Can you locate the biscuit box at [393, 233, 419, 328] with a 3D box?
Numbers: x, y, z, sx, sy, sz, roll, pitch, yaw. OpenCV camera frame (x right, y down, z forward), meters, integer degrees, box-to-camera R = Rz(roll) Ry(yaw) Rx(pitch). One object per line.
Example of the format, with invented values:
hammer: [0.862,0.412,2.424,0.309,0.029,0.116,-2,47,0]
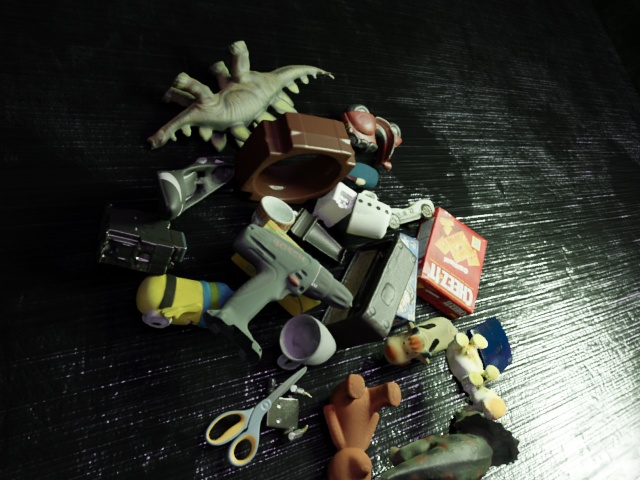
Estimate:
biscuit box: [0.170,0.085,1.168,0.059,0.063,0.203,24,57,-25]

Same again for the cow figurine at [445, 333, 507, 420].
cow figurine: [0.292,0.270,1.030,0.068,0.098,0.167,1,54,-19]

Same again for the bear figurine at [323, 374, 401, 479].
bear figurine: [0.063,0.349,0.933,0.120,0.132,0.196,20,53,-23]

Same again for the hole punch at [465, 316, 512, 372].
hole punch: [0.365,0.241,1.186,0.142,0.092,0.116,-14,58,-41]

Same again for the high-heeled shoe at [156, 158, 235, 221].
high-heeled shoe: [-0.206,-0.090,0.926,0.145,0.249,0.086,-5,114,-15]

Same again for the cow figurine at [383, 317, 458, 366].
cow figurine: [0.205,0.208,1.092,0.195,0.127,0.085,-10,71,-39]

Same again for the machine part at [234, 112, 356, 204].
machine part: [-0.050,-0.154,1.045,0.201,0.201,0.087,2,65,-33]

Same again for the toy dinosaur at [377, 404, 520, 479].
toy dinosaur: [0.238,0.387,0.951,0.404,0.192,0.131,13,46,-61]

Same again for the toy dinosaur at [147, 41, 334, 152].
toy dinosaur: [-0.153,-0.295,1.114,0.471,0.105,0.198,-42,102,-30]

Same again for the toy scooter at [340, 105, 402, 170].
toy scooter: [0.127,-0.240,1.290,0.184,0.075,0.135,16,62,-32]

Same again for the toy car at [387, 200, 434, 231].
toy car: [0.183,-0.050,1.234,0.202,0.073,0.056,-16,81,-38]

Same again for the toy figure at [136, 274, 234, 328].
toy figure: [-0.213,0.102,0.895,0.180,0.082,0.089,2,56,-28]

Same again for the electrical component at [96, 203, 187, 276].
electrical component: [-0.288,0.000,0.873,0.134,0.058,0.115,14,25,-28]

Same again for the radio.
radio: [0.100,0.099,1.066,0.073,0.131,0.229,44,51,-21]

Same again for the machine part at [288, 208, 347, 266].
machine part: [-0.002,-0.003,1.112,0.139,0.039,0.084,42,47,-8]

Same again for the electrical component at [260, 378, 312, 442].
electrical component: [-0.059,0.294,0.926,0.078,0.045,0.102,23,57,-25]

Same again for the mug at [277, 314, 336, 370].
mug: [-0.021,0.195,0.971,0.081,0.109,0.107,41,2,33]

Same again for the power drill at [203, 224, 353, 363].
power drill: [-0.072,0.097,0.879,0.232,0.086,0.207,42,64,-8]

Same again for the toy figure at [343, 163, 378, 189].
toy figure: [0.057,-0.153,1.210,0.154,0.064,0.057,12,99,-24]

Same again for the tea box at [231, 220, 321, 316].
tea box: [-0.070,0.055,1.000,0.169,0.098,0.068,42,51,-8]
